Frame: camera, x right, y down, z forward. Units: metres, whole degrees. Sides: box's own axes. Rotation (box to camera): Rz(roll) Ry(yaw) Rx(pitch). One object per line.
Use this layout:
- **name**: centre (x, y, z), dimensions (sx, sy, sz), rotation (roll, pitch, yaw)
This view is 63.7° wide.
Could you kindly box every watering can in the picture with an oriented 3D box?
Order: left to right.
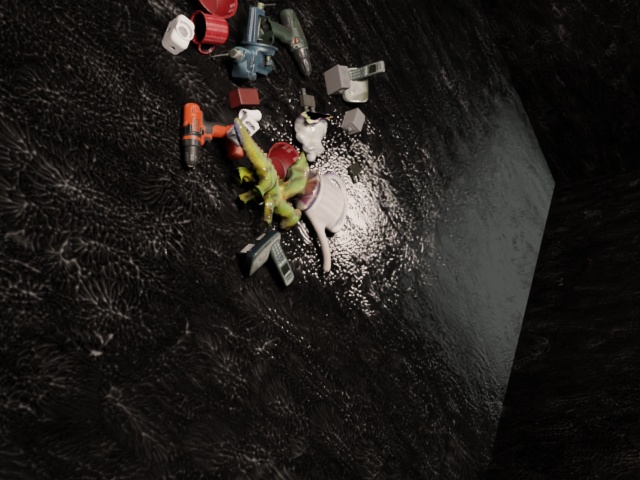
- **watering can**: centre (0.005, -0.087, 1.720), dimensions (0.221, 0.103, 0.354), rotation (34, 57, -37)

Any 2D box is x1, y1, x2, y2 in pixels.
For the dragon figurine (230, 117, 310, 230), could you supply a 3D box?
- **dragon figurine**: centre (-0.130, -0.191, 1.527), dimensions (0.246, 0.123, 0.402), rotation (-32, 130, -39)

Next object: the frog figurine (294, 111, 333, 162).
- **frog figurine**: centre (-0.031, -0.355, 1.770), dimensions (0.140, 0.123, 0.156), rotation (-45, 152, -53)
